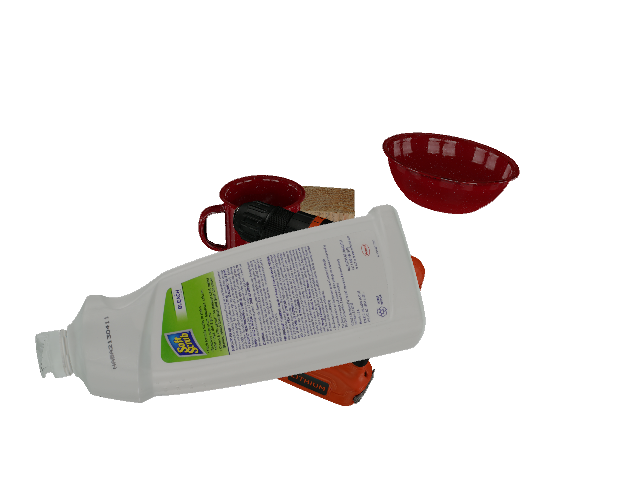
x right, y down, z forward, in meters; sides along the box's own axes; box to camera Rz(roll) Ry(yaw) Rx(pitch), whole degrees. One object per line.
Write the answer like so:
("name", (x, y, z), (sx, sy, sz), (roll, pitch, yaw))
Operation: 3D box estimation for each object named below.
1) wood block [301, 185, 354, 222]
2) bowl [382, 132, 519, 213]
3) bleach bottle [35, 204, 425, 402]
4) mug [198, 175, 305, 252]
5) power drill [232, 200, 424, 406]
("wood block", (-0.006, 0.041, 1.388), (0.090, 0.206, 0.091), (3, 23, -1))
("bowl", (0.147, -0.074, 1.247), (0.162, 0.055, 0.162), (8, 24, -4))
("bleach bottle", (-0.063, 0.047, 0.715), (0.250, 0.102, 0.068), (-10, -23, -10))
("mug", (-0.075, -0.015, 1.167), (0.117, 0.081, 0.093), (-6, 29, -13))
("power drill", (-0.005, 0.060, 1.007), (0.184, 0.188, 0.057), (22, 42, 14))
